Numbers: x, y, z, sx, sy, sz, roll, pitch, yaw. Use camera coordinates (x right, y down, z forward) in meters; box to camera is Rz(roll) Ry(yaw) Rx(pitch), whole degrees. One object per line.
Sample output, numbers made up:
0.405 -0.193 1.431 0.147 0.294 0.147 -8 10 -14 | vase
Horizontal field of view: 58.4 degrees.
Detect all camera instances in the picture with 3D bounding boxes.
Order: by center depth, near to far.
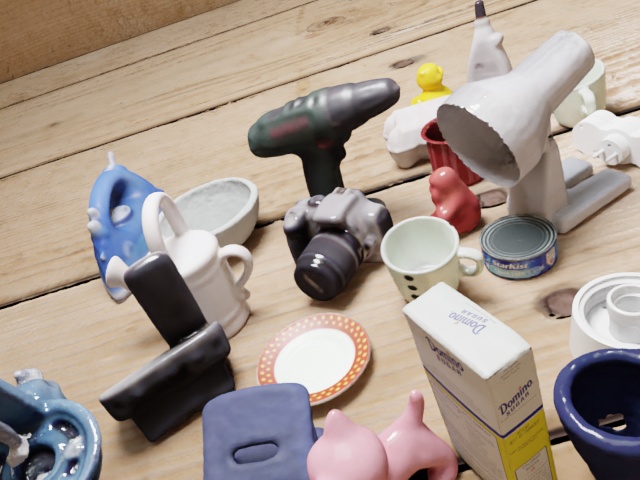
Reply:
0.007 0.003 0.730 0.142 0.101 0.137 4 41 32 | camera

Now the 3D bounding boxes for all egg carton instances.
0.177 -0.176 0.919 0.150 0.069 0.107 -16 34 7 | egg carton

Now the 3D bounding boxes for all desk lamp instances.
0.250 -0.116 0.668 0.203 0.214 0.117 -31 35 -15 | desk lamp

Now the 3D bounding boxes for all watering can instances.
-0.173 0.034 0.695 0.173 0.194 0.100 -26 34 -8 | watering can

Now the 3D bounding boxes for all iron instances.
-0.325 -0.033 0.915 0.118 0.142 0.258 -17 34 5 | iron

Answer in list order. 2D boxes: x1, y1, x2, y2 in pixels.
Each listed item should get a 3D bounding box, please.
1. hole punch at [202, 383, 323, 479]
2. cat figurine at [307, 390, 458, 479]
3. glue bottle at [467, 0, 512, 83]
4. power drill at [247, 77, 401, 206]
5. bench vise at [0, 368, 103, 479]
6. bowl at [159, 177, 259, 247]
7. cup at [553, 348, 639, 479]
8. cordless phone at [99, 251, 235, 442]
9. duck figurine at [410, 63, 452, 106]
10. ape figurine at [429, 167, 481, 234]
-0.047 0.191 0.504 0.108 0.091 0.101 -14 34 9 | hole punch
0.042 0.172 0.459 0.128 0.118 0.067 -34 36 -20 | cat figurine
0.283 -0.320 0.972 0.077 0.173 0.037 5 41 32 | glue bottle
0.020 -0.112 0.786 0.228 0.209 0.076 -1 38 26 | power drill
-0.286 0.179 0.529 0.206 0.220 0.122 18 49 43 | bench vise
-0.161 -0.021 0.874 0.167 0.075 0.167 -14 34 10 | bowl
0.234 0.135 0.432 0.118 0.095 0.091 -40 39 -27 | cup
-0.182 0.106 0.607 0.148 0.185 0.093 -34 36 -20 | cordless phone
0.196 -0.272 1.029 0.077 0.086 0.105 10 44 37 | duck figurine
0.164 -0.054 0.735 0.076 0.092 0.078 1 39 29 | ape figurine
